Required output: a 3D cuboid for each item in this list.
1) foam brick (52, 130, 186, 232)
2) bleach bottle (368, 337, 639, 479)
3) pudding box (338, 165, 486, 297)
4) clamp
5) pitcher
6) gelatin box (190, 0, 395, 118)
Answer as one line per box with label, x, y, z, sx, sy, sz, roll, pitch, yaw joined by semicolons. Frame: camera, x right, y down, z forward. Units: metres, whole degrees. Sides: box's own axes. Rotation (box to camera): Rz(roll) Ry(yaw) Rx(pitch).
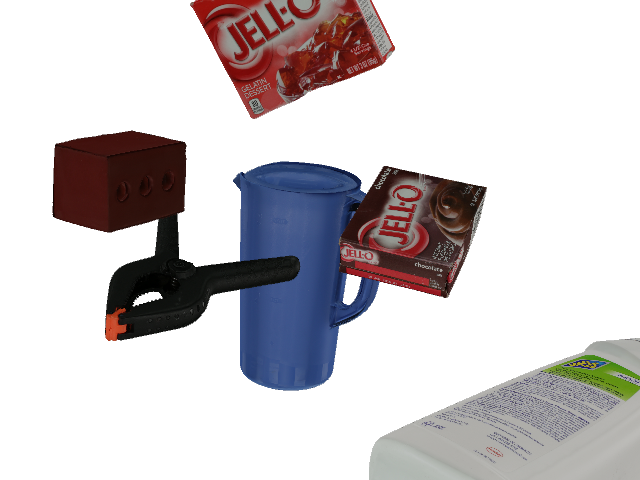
foam brick;-0.137;-0.042;0.730;0.051;0.053;0.078;16;21;31
bleach bottle;0.148;0.107;0.596;0.250;0.068;0.103;-17;26;-38
pudding box;0.074;-0.009;0.846;0.090;0.039;0.113;14;37;16
clamp;-0.142;0.031;1.024;0.165;0.036;0.209;27;36;27
pitcher;-0.021;0.041;1.187;0.144;0.243;0.149;-1;19;-18
gelatin box;-0.015;-0.116;0.577;0.089;0.073;0.030;-18;19;28
